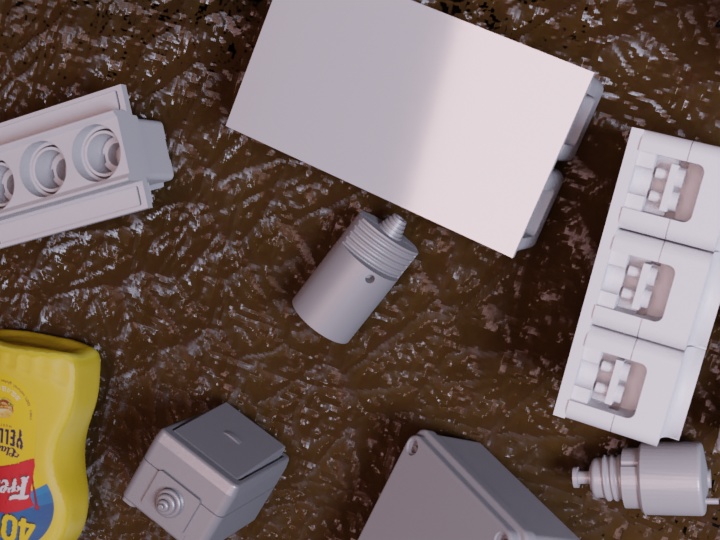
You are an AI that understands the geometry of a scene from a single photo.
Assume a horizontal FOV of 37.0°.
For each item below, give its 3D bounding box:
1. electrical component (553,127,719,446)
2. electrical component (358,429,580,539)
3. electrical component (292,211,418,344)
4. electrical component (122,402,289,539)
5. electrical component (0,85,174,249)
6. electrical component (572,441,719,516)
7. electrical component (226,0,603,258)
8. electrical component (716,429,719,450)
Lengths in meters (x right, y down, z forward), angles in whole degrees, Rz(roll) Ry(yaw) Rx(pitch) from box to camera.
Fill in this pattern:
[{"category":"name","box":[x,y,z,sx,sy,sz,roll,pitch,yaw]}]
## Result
[{"category":"electrical component","box":[0.158,0.007,0.564,0.062,0.089,0.150,17,100,18]},{"category":"electrical component","box":[0.054,0.165,0.607,0.109,0.056,0.108,41,110,51]},{"category":"electrical component","box":[0.000,0.000,0.647,0.043,0.043,0.081,42,106,13]},{"category":"electrical component","box":[-0.094,0.126,0.663,0.062,0.096,0.061,34,104,15]},{"category":"electrical component","box":[-0.189,-0.065,0.702,0.121,0.063,0.078,-13,89,21]},{"category":"electrical component","box":[0.158,0.116,0.599,0.078,0.040,0.040,-4,93,21]},{"category":"electrical component","box":[0.031,-0.095,0.619,0.186,0.060,0.105,26,102,17]},{"category":"electrical component","box":[0.231,0.072,0.560,0.078,0.058,0.057,10,100,20]}]
